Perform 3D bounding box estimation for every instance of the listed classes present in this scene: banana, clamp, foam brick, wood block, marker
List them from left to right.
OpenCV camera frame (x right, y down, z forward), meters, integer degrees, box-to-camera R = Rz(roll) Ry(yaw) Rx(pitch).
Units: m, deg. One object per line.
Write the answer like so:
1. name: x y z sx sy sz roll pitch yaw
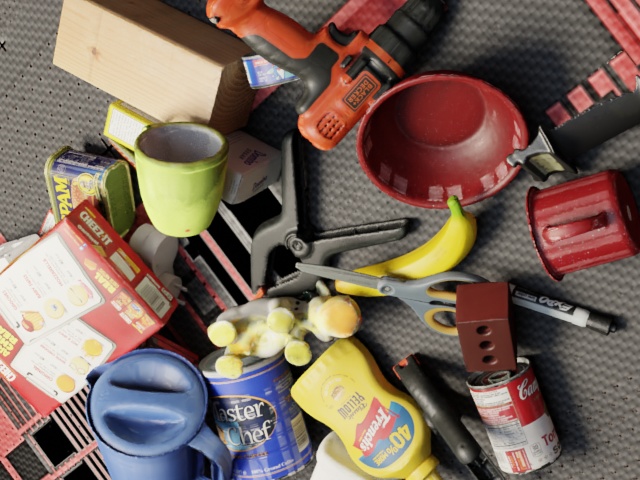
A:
1. wood block: -0.174 -0.195 1.149 0.206 0.090 0.091 29 120 18
2. clamp: -0.008 0.001 1.158 0.164 0.036 0.210 35 125 7
3. banana: 0.098 0.017 1.096 0.069 0.037 0.198 38 133 -15
4. clamp: 0.127 0.183 1.100 0.039 0.120 0.172 -37 61 -6
5. foam brick: 0.166 0.086 1.058 0.053 0.051 0.078 -5 133 16
6. marker: 0.234 0.068 1.057 0.121 0.020 0.020 19 116 22

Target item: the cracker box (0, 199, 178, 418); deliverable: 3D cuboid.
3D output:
1. cracker box: -0.295 0.081 1.234 0.214 0.072 0.164 -37 101 23

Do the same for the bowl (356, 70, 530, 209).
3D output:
1. bowl: 0.115 -0.106 1.015 0.162 0.055 0.162 2 134 2

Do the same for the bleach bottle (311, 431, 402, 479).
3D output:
1. bleach bottle: 0.009 0.346 1.260 0.103 0.068 0.251 30 122 14

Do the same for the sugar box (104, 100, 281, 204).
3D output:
1. sugar box: -0.136 -0.104 1.159 0.176 0.093 0.048 31 121 17

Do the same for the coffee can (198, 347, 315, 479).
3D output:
1. coffee can: -0.072 0.195 1.226 0.103 0.102 0.140 -8 104 31

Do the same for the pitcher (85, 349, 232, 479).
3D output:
1. pitcher: -0.185 0.247 1.249 0.243 0.145 0.149 94 162 -54

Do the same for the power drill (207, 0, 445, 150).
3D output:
1. power drill: 0.002 -0.205 1.002 0.187 0.057 0.184 40 94 -16

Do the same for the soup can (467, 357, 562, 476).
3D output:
1. soup can: 0.199 0.180 1.088 0.069 0.068 0.102 -16 100 33

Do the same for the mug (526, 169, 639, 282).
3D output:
1. mug: 0.239 -0.015 0.969 0.082 0.117 0.093 -17 86 28

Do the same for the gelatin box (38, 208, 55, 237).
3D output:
1. gelatin box: -0.312 0.009 1.337 0.089 0.030 0.073 39 124 12

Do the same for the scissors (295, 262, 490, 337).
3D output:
1. scissors: 0.079 0.061 1.102 0.202 0.016 0.096 1 132 12

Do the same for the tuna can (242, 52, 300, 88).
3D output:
1. tuna can: -0.034 -0.180 1.078 0.086 0.086 0.034 -6 106 31

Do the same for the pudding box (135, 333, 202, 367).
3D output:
1. pudding box: -0.214 0.157 1.304 0.114 0.039 0.090 -25 134 35

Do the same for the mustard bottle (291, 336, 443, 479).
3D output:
1. mustard bottle: 0.064 0.202 1.170 0.192 0.058 0.096 46 103 10

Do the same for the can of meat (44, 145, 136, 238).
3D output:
1. can of meat: -0.270 -0.055 1.267 0.084 0.057 0.102 13 127 22
